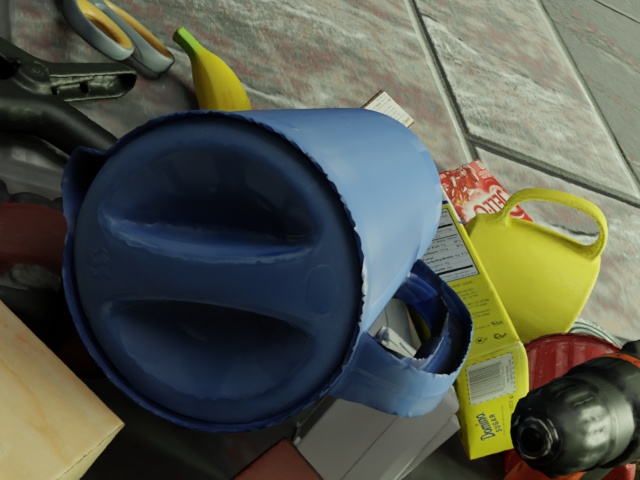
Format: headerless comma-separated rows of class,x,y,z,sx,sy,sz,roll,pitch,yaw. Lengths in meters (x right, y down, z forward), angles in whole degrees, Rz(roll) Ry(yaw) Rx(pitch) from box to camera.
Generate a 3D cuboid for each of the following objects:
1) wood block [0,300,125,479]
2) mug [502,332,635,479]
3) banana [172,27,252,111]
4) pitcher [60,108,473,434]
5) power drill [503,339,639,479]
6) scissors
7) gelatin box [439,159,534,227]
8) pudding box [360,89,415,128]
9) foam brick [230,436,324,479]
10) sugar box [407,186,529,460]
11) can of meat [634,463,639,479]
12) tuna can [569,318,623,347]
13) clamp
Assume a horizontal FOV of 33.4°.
wood block,-0.196,0.047,0.434,0.206,0.091,0.090,44,35,5
mug,0.168,0.129,0.697,0.117,0.093,0.081,54,33,-27
banana,-0.074,-0.064,0.720,0.069,0.037,0.198,19,41,-24
pitcher,-0.004,0.001,0.533,0.242,0.145,0.149,-31,106,-70
power drill,0.114,0.123,0.556,0.184,0.188,0.057,-2,54,-46
scissors,-0.188,-0.183,0.747,0.201,0.016,0.096,39,17,-2
gelatin box,0.126,-0.025,0.869,0.073,0.030,0.089,51,36,14
pudding box,0.010,-0.047,0.732,0.039,0.090,0.113,41,35,0
foam brick,-0.018,0.148,0.523,0.078,0.053,0.051,46,35,10
sugar box,0.082,0.041,0.682,0.048,0.093,0.176,-16,41,-6
can of meat,0.272,0.166,0.773,0.102,0.058,0.083,39,37,-1
tuna can,0.202,0.102,0.797,0.086,0.034,0.086,25,37,-21
clamp,-0.172,-0.082,0.643,0.171,0.039,0.120,8,36,-38
